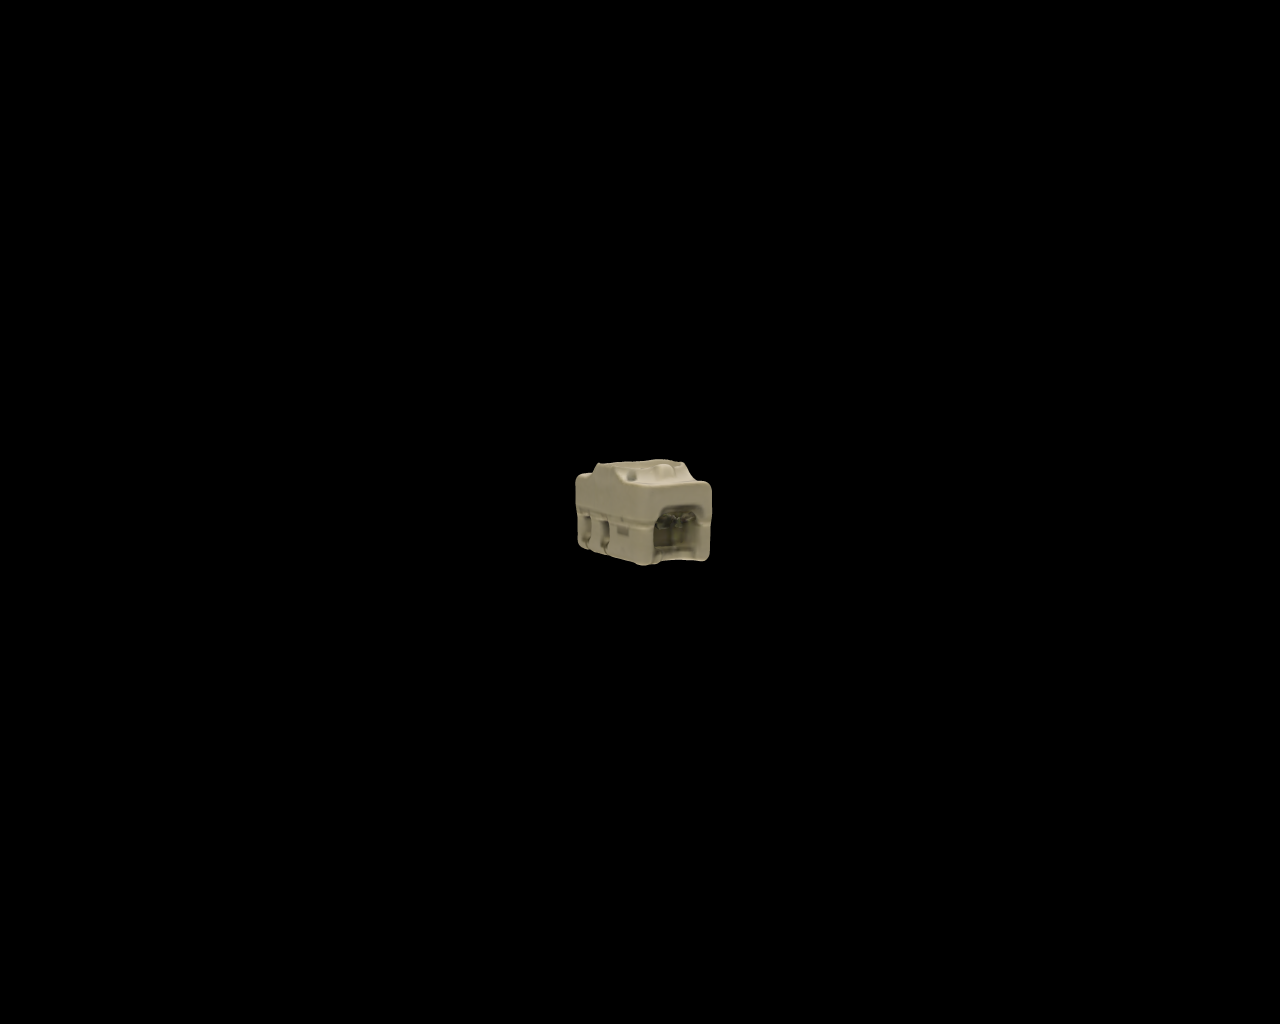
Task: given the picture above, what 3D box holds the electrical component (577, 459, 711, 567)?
[{"bbox_3d":[0.001,-0.003,0.650,0.050,0.055,0.089,-4,8,-27],"label":"electrical component"}]
